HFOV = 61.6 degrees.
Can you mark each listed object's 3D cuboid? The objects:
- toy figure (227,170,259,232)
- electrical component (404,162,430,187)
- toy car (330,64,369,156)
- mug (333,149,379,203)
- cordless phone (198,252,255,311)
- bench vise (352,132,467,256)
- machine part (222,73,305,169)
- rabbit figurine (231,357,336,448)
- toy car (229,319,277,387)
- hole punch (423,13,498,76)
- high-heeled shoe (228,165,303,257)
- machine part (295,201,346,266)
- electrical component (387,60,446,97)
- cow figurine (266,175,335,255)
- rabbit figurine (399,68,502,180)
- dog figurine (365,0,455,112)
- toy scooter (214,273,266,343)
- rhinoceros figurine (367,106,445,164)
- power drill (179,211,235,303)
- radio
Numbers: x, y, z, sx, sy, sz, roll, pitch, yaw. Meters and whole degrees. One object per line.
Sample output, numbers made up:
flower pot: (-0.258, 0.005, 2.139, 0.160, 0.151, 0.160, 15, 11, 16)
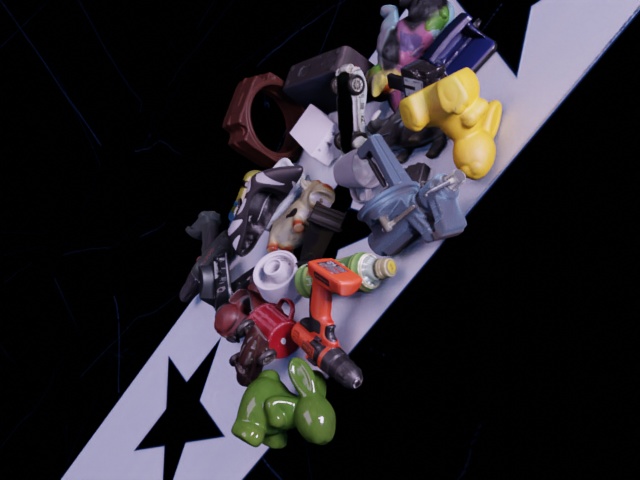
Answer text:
toy figure: (-0.179, -0.090, 1.360, 0.082, 0.089, 0.180, 31, 89, 48)
electrical component: (0.176, -0.112, 0.989, 0.094, 0.021, 0.063, -2, 65, 52)
toy car: (0.066, -0.264, 1.129, 0.074, 0.056, 0.201, 16, 116, 53)
mug: (0.075, -0.130, 1.091, 0.107, 0.081, 0.109, 3, 107, 64)
cordless phone: (-0.199, 0.078, 1.297, 0.184, 0.088, 0.147, -33, 42, 18)
bench vise: (0.131, -0.089, 0.905, 0.240, 0.129, 0.223, 62, 148, 17)
machine part: (-0.126, -0.293, 1.334, 0.087, 0.201, 0.201, -1, 66, 47)
rabbit figurine: (-0.040, 0.294, 0.932, 0.170, 0.121, 0.159, 2, 61, 33)
toy car: (-0.134, 0.228, 1.030, 0.089, 0.053, 0.202, 52, 148, 23)
hole punch: (0.251, -0.367, 1.017, 0.142, 0.092, 0.116, -51, 33, 20)
high-heeled shoe: (-0.121, -0.061, 1.181, 0.249, 0.086, 0.145, -26, 63, 42)
machine part: (-0.002, -0.003, 1.090, 0.138, 0.084, 0.039, -65, 14, 9)
electrical component: (0.180, -0.290, 0.998, 0.048, 0.074, 0.119, -29, 32, -19)
cow figurine: (-0.037, -0.052, 1.163, 0.195, 0.085, 0.127, -43, 36, 34)
rabbit figurine: (0.229, -0.182, 0.877, 0.122, 0.173, 0.162, -24, 5, 40)
dog figurine: (0.174, -0.377, 1.106, 0.192, 0.108, 0.219, 0, 71, 48)
toy scooter: (-0.158, 0.161, 1.178, 0.184, 0.075, 0.135, -49, 38, 9)
rhinoceros figurine: (0.161, -0.211, 1.032, 0.190, 0.073, 0.112, 11, 77, 53)
power drill: (-0.317, 0.031, 1.457, 0.232, 0.086, 0.207, -44, 35, 21)
radio: (0.025, -0.367, 1.258, 0.230, 0.131, 0.073, 0, 69, 52)
